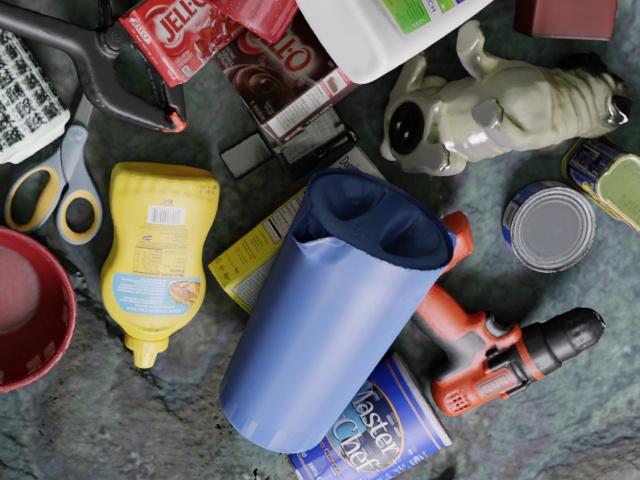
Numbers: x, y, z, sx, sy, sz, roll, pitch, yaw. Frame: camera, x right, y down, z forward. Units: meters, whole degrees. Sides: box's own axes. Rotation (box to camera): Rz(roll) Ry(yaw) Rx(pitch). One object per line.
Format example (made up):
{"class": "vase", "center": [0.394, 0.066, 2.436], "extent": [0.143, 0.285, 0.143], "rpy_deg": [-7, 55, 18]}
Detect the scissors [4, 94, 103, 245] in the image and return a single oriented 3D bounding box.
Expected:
{"class": "scissors", "center": [-0.206, -0.078, 0.959], "extent": [0.096, 0.016, 0.202], "rpy_deg": [36, 99, -19]}

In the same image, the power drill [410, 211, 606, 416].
{"class": "power drill", "center": [0.155, 0.067, 1.024], "extent": [0.185, 0.057, 0.187], "rpy_deg": [-31, 108, 16]}

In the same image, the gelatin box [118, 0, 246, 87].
{"class": "gelatin box", "center": [-0.115, -0.185, 0.908], "extent": [0.089, 0.030, 0.073], "rpy_deg": [-48, 113, -31]}

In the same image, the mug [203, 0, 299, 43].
{"class": "mug", "center": [-0.049, -0.217, 0.886], "extent": [0.093, 0.117, 0.081], "rpy_deg": [32, 98, -2]}

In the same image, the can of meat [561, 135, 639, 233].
{"class": "can of meat", "center": [0.289, -0.050, 1.008], "extent": [0.102, 0.084, 0.057], "rpy_deg": [36, 100, -18]}

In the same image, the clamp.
{"class": "clamp", "center": [-0.189, -0.169, 0.898], "extent": [0.164, 0.036, 0.210], "rpy_deg": [-41, 117, -25]}

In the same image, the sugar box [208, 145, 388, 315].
{"class": "sugar box", "center": [-0.007, 0.001, 0.984], "extent": [0.176, 0.048, 0.093], "rpy_deg": [-40, 138, 3]}

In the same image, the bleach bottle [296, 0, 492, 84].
{"class": "bleach bottle", "center": [0.100, -0.230, 0.885], "extent": [0.250, 0.068, 0.102], "rpy_deg": [-39, 99, -29]}

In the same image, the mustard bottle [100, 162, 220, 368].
{"class": "mustard bottle", "center": [-0.151, 0.027, 0.979], "extent": [0.096, 0.058, 0.192], "rpy_deg": [4, 107, -18]}

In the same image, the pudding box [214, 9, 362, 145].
{"class": "pudding box", "center": [-0.029, -0.147, 0.914], "extent": [0.090, 0.114, 0.039], "rpy_deg": [-38, 142, 5]}

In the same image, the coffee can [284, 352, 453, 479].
{"class": "coffee can", "center": [0.043, 0.188, 1.037], "extent": [0.140, 0.103, 0.102], "rpy_deg": [-32, 110, 2]}

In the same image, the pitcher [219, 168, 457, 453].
{"class": "pitcher", "center": [0.012, 0.068, 0.931], "extent": [0.149, 0.145, 0.243], "rpy_deg": [25, 120, -6]}

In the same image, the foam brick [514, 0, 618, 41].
{"class": "foam brick", "center": [0.221, -0.210, 0.962], "extent": [0.078, 0.053, 0.051], "rpy_deg": [0, 108, -10]}

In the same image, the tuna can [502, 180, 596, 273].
{"class": "tuna can", "center": [0.221, -0.014, 1.036], "extent": [0.086, 0.034, 0.086], "rpy_deg": [-3, 108, -8]}

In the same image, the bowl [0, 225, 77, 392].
{"class": "bowl", "center": [-0.301, 0.055, 0.967], "extent": [0.162, 0.055, 0.162], "rpy_deg": [-2, 108, -8]}
